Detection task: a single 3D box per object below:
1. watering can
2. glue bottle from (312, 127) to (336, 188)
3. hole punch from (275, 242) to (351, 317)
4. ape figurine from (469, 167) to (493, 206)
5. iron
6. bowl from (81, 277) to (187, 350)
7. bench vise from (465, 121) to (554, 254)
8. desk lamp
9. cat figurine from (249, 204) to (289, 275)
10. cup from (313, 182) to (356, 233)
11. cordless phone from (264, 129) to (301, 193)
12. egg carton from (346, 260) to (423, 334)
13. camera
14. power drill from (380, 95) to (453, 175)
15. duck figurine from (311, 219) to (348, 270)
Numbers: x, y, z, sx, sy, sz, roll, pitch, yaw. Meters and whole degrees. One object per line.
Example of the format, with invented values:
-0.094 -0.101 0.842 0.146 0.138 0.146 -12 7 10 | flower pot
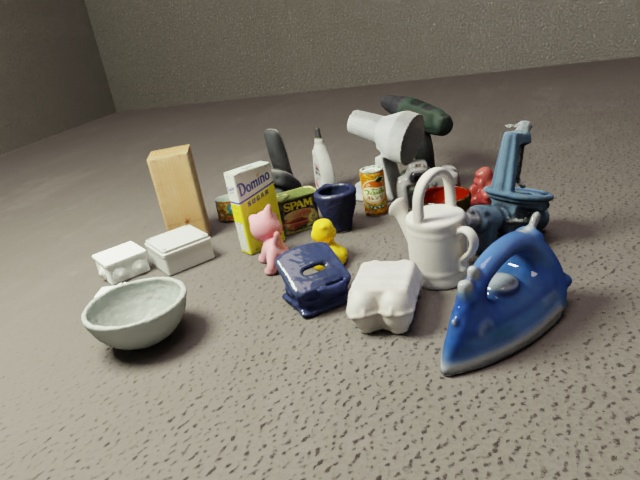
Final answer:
0.185 -0.026 0.949 0.172 0.194 0.101 5 27 31 | watering can
0.004 -0.204 1.466 0.037 0.173 0.078 -18 24 -20 | glue bottle
-0.008 0.062 0.951 0.109 0.091 0.100 -19 25 -23 | hole punch
0.350 -0.112 1.220 0.076 0.092 0.078 -5 23 11 | ape figurine
0.242 0.065 0.782 0.259 0.142 0.118 -28 29 -37 | iron
-0.290 0.128 0.924 0.167 0.075 0.167 -8 23 4 | bowl
0.333 -0.086 1.000 0.121 0.220 0.208 9 29 36 | bench vise
0.146 -0.201 1.352 0.202 0.214 0.118 8 28 35 | desk lamp
-0.097 -0.009 1.118 0.067 0.118 0.127 -16 24 -15 | cat figurine
0.033 -0.070 1.241 0.092 0.095 0.117 -16 24 -15 | cup
-0.133 -0.204 1.503 0.147 0.185 0.094 8 29 36 | cordless phone
0.101 0.083 0.886 0.107 0.069 0.150 -2 24 17 | egg carton
0.244 -0.140 1.317 0.143 0.101 0.137 -6 23 8 | camera
0.243 -0.262 1.464 0.076 0.209 0.228 -24 27 -30 | power drill
0.010 0.004 1.087 0.077 0.086 0.104 -10 23 -2 | duck figurine
